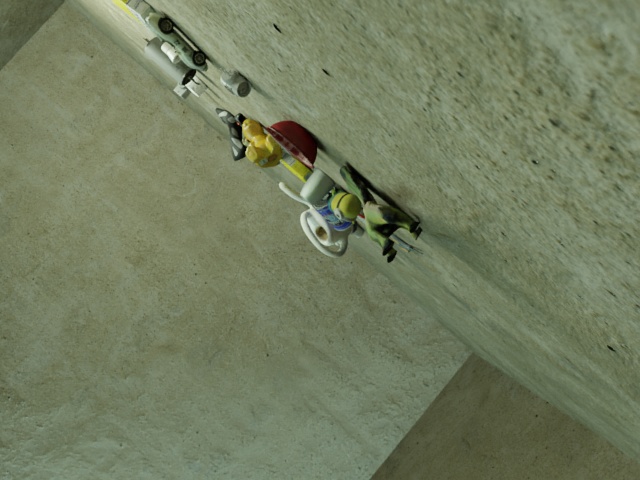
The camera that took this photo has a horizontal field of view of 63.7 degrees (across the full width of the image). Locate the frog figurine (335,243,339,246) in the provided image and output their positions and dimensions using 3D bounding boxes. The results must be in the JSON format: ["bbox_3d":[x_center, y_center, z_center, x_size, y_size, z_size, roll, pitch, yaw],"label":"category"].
[{"bbox_3d":[0.060,-0.053,2.165,0.138,0.159,0.122,-17,1,-41],"label":"frog figurine"}]

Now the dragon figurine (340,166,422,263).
[{"bbox_3d":[0.119,-0.082,1.231,0.122,0.246,0.405,-42,-23,0],"label":"dragon figurine"}]

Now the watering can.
[{"bbox_3d":[0.006,-0.097,1.923,0.227,0.350,0.102,-25,-11,-44],"label":"watering can"}]
